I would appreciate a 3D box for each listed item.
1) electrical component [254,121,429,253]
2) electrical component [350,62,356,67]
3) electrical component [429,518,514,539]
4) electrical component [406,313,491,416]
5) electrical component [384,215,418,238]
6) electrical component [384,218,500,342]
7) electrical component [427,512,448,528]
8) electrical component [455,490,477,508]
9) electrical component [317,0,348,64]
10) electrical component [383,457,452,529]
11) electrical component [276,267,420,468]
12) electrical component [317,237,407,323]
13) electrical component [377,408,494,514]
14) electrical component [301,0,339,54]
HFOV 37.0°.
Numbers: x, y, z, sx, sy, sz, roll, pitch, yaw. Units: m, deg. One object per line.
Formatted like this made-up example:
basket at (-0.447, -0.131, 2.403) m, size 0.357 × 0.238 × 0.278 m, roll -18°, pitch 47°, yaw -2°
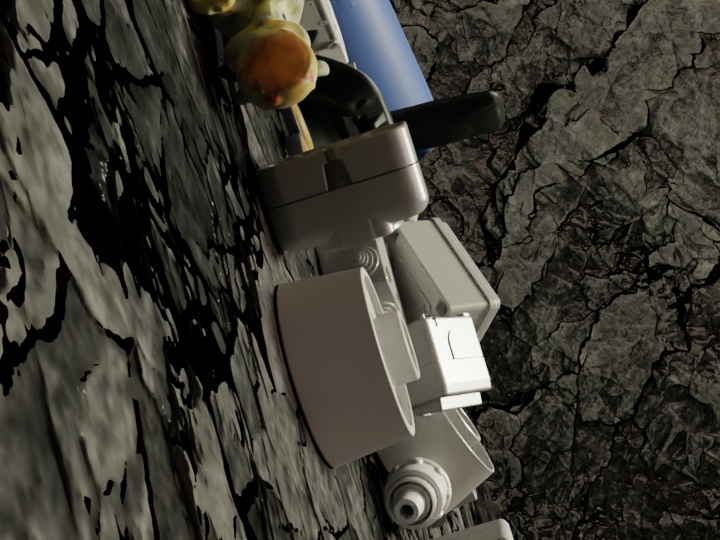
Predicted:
electrical component at (-0.009, -0.048, 0.654) m, size 0.053 × 0.095 × 0.059 m, roll -80°, pitch 153°, yaw -79°
electrical component at (-0.032, -0.188, 1.068) m, size 0.048 × 0.062 × 0.048 m, roll -18°, pitch 90°, yaw -85°
electrical component at (0.063, 0.186, 0.623) m, size 0.061 × 0.096 × 0.061 m, roll 0°, pitch 73°, yaw -85°
electrical component at (0.030, 0.073, 0.721) m, size 0.062 × 0.096 × 0.061 m, roll 2°, pitch 69°, yaw -54°
electrical component at (0.016, -0.052, 1.036) m, size 0.113 × 0.078 × 0.057 m, roll -98°, pitch 172°, yaw -62°
electrical component at (0.055, 0.030, 0.918) m, size 0.108 × 0.056 × 0.108 m, roll 59°, pitch -40°, yaw 36°
electrical component at (0.056, 0.179, 0.875) m, size 0.081 × 0.043 × 0.043 m, roll -70°, pitch 142°, yaw -82°
electrical component at (0.084, 0.183, 1.063) m, size 0.108 × 0.060 × 0.108 m, roll -17°, pitch 90°, yaw -85°
electrical component at (-0.054, -0.227, 0.987) m, size 0.095 × 0.059 × 0.053 m, roll 67°, pitch 7°, yaw -45°
electrical component at (0.037, 0.159, 0.744) m, size 0.062 × 0.048 × 0.048 m, roll -16°, pitch 88°, yaw -78°
electrical component at (-0.001, 0.050, 0.604) m, size 0.108 × 0.060 × 0.108 m, roll -17°, pitch 90°, yaw -85°
electrical component at (0.000, 0.000, 0.855) m, size 0.099 × 0.048 × 0.099 m, roll 65°, pitch 9°, yaw -57°
electrical component at (0.055, 0.132, 0.824) m, size 0.099 × 0.064 × 0.099 m, roll 52°, pitch 6°, yaw -8°
electrical component at (-0.058, -0.213, 0.876) m, size 0.096 × 0.062 × 0.061 m, roll 59°, pitch 14°, yaw -69°
